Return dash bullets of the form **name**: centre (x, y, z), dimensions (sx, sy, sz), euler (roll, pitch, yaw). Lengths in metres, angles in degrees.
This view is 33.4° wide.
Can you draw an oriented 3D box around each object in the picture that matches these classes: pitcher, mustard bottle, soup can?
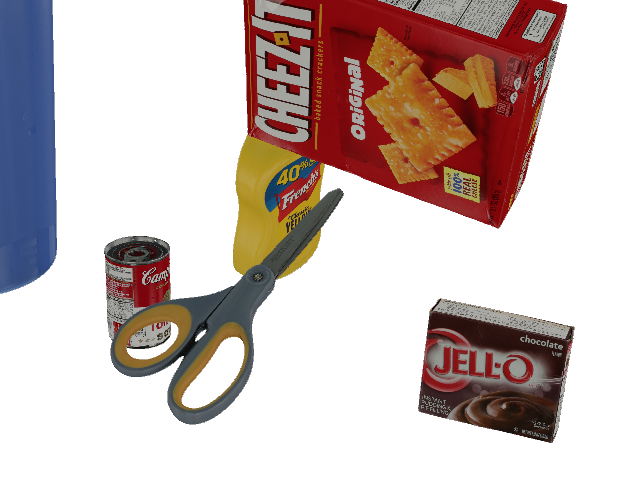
- **pitcher**: centre (-0.236, -0.086, 0.668), dimensions (0.149, 0.243, 0.145), euler (-3, 26, -12)
- **mustard bottle**: centre (-0.036, -0.056, 0.970), dimensions (0.058, 0.192, 0.096), euler (34, 48, 29)
- **soup can**: centre (-0.192, 0.055, 1.126), dimensions (0.068, 0.102, 0.068), euler (2, 23, -1)

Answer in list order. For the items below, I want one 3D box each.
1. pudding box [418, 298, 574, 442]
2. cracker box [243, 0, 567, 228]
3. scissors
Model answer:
- **pudding box**: centre (0.138, 0.102, 0.849), dimensions (0.114, 0.090, 0.039), euler (10, 21, 16)
- **cracker box**: centre (0.051, -0.116, 0.766), dimensions (0.214, 0.072, 0.164), euler (21, -38, 15)
- **scissors**: centre (-0.060, 0.028, 0.671), dimensions (0.096, 0.201, 0.016), euler (12, -41, 14)
